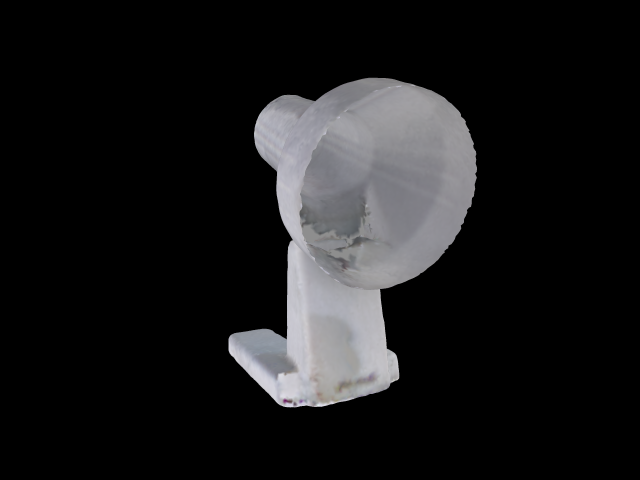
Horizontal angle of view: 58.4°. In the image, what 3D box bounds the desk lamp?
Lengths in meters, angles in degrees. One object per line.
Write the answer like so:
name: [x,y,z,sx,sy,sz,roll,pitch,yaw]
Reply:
desk lamp: [0.004,0.001,0.400,0.118,0.213,0.202,-4,8,-27]
